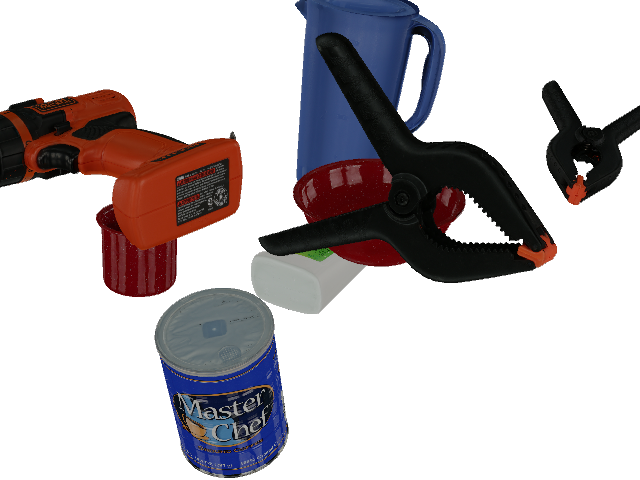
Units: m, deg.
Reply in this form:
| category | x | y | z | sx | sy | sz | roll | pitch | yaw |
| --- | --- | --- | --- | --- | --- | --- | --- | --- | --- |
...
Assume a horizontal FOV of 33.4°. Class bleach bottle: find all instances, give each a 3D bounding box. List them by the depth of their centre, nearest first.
| category | x | y | z | sx | sy | sz | roll | pitch | yaw |
| --- | --- | --- | --- | --- | --- | --- | --- | --- | --- |
| bleach bottle | 0.023 | -0.003 | 1.329 | 0.103 | 0.068 | 0.250 | 16 | 36 | 27 |

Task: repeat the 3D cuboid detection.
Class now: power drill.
| category | x | y | z | sx | sy | sz | roll | pitch | yaw |
| --- | --- | --- | --- | --- | --- | --- | --- | --- | --- |
| power drill | -0.162 | -0.052 | 0.734 | 0.188 | 0.057 | 0.184 | 22 | 34 | 35 |

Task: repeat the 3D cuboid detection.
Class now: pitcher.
| category | x | y | z | sx | sy | sz | roll | pitch | yaw |
| --- | --- | --- | --- | --- | --- | --- | --- | --- | --- |
| pitcher | 0.046 | -0.173 | 1.285 | 0.144 | 0.243 | 0.149 | -5 | 28 | -24 |

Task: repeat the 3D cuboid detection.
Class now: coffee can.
| category | x | y | z | sx | sy | sz | roll | pitch | yaw |
| --- | --- | --- | --- | --- | --- | --- | --- | --- | --- |
| coffee can | -0.085 | 0.127 | 0.952 | 0.103 | 0.140 | 0.103 | -3 | 40 | 3 |

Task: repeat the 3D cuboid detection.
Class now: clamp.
| category | x | y | z | sx | sy | sz | roll | pitch | yaw |
| --- | --- | --- | --- | --- | --- | --- | --- | --- | --- |
| clamp | 0.059 | -0.041 | 0.711 | 0.210 | 0.165 | 0.036 | 19 | 20 | 26 |
| clamp | 0.278 | -0.110 | 1.147 | 0.120 | 0.039 | 0.171 | 18 | 48 | 19 |

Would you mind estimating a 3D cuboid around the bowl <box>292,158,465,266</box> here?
| category | x | y | z | sx | sy | sz | roll | pitch | yaw |
| --- | --- | --- | --- | --- | --- | --- | --- | --- | --- |
| bowl | 0.054 | -0.021 | 1.011 | 0.162 | 0.055 | 0.162 | 2 | 29 | -1 |

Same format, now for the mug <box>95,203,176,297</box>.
| category | x | y | z | sx | sy | sz | roll | pitch | yaw |
| --- | --- | --- | --- | --- | --- | --- | --- | --- | --- |
| mug | -0.208 | 0.005 | 1.189 | 0.093 | 0.081 | 0.117 | -19 | 34 | -39 |
